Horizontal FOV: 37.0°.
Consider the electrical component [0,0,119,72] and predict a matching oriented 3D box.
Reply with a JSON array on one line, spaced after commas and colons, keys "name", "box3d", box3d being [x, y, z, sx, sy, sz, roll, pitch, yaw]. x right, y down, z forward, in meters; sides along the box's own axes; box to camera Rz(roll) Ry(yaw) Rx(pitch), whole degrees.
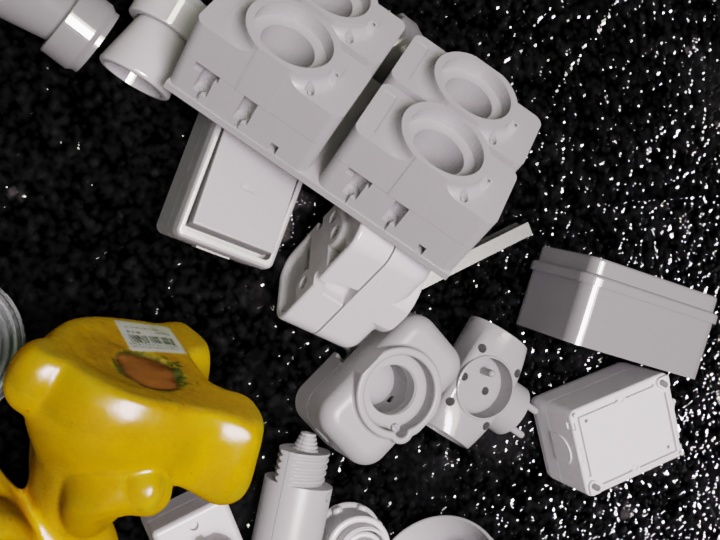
[{"name": "electrical component", "box3d": [-0.166, -0.141, 0.587, 0.055, 0.045, 0.045, 37, 80, -22]}]

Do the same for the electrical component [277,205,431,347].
[{"name": "electrical component", "box3d": [0.000, 0.000, 0.644, 0.059, 0.095, 0.053, 26, 40, -23]}]

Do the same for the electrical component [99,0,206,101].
[{"name": "electrical component", "box3d": [-0.115, -0.131, 0.610, 0.045, 0.045, 0.055, 32, 82, -22]}]

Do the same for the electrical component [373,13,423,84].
[{"name": "electrical component", "box3d": [0.027, -0.124, 0.672, 0.043, 0.043, 0.062, -39, 110, -15]}]

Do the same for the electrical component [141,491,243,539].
[{"name": "electrical component", "box3d": [-0.089, 0.172, 0.632, 0.047, 0.077, 0.065, -24, 104, -19]}]

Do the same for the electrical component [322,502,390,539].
[{"name": "electrical component", "box3d": [-0.001, 0.175, 0.676, 0.048, 0.062, 0.048, -1, 93, -19]}]

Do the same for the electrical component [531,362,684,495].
[{"name": "electrical component", "box3d": [0.174, 0.105, 0.745, 0.096, 0.061, 0.061, -19, 102, -20]}]

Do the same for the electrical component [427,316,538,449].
[{"name": "electrical component", "box3d": [0.086, 0.083, 0.715, 0.079, 0.044, 0.077, 36, 81, -22]}]

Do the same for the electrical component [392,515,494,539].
[{"name": "electrical component", "box3d": [0.059, 0.214, 0.690, 0.064, 0.099, 0.099, 41, 79, -27]}]

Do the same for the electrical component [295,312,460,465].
[{"name": "electrical component", "box3d": [0.013, 0.072, 0.675, 0.095, 0.059, 0.053, -45, 110, -13]}]

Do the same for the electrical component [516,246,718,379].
[{"name": "electrical component", "box3d": [0.174, 0.028, 0.729, 0.113, 0.078, 0.057, 17, 91, -23]}]

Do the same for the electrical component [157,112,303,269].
[{"name": "electrical component", "box3d": [-0.069, -0.055, 0.627, 0.062, 0.061, 0.096, 21, 86, -23]}]

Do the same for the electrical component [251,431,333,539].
[{"name": "electrical component", "box3d": [-0.040, 0.140, 0.668, 0.043, 0.043, 0.081, 12, 90, -23]}]

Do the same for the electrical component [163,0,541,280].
[{"name": "electrical component", "box3d": [0.003, -0.096, 0.601, 0.186, 0.060, 0.105, 34, 46, -5]}]
